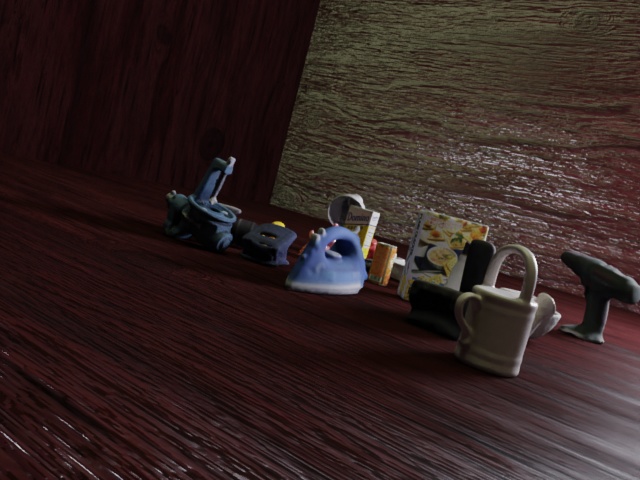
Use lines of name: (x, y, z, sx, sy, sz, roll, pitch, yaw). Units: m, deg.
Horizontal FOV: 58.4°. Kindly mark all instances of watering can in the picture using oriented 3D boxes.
watering can: (0.286, 0.103, 0.888, 0.100, 0.194, 0.173, 19, 7, 43)

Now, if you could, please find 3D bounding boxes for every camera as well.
camera: (-0.222, -0.033, 1.451, 0.137, 0.101, 0.143, 14, 5, -2)

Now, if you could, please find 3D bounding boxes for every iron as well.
iron: (0.017, 0.033, 1.187, 0.118, 0.141, 0.259, 17, 6, 27)

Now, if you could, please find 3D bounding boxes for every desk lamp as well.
desk lamp: (0.089, -0.053, 1.927, 0.117, 0.213, 0.203, 15, 5, 9)

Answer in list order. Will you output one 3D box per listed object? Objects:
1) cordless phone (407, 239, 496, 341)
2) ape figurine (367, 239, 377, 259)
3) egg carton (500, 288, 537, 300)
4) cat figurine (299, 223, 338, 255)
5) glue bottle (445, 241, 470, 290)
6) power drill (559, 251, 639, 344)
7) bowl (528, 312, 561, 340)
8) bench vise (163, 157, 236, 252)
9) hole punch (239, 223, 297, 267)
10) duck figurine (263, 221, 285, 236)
cordless phone: (0.249, 0.081, 1.069, 0.147, 0.185, 0.094, 18, 6, 31)
ape figurine: (0.152, 0.040, 1.776, 0.077, 0.092, 0.076, 17, 5, 23)
egg carton: (0.525, 0.174, 1.502, 0.107, 0.069, 0.150, 13, 5, -20)
cat figurine: (0.015, 0.006, 1.615, 0.128, 0.118, 0.067, 11, 6, -37)
glue bottle: (0.280, 0.087, 1.166, 0.037, 0.173, 0.078, 17, 6, 28)
power drill: (0.695, 0.149, 1.475, 0.076, 0.208, 0.228, 11, 6, -34)
bowl: (0.421, 0.169, 1.227, 0.167, 0.075, 0.167, 15, 5, -1)
bench vise: (-0.280, -0.099, 1.334, 0.207, 0.220, 0.122, 16, 5, 12)
hole punch: (-0.120, 0.009, 1.343, 0.108, 0.091, 0.101, 17, 5, 23)
duck figurine: (-0.125, -0.008, 1.549, 0.077, 0.086, 0.105, 18, 6, 36)
